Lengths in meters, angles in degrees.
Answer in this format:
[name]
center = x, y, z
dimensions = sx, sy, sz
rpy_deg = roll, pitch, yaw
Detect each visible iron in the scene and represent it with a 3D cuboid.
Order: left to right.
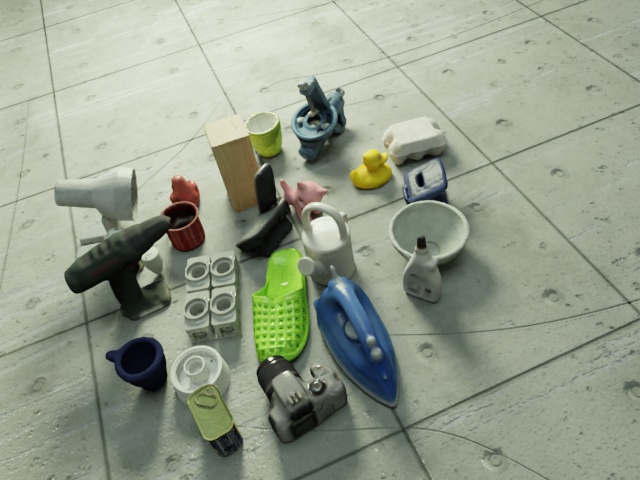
[iron]
center = 0.074, 0.168, 1.043
dimensions = 0.119, 0.142, 0.257
rpy_deg = -23, 49, -10

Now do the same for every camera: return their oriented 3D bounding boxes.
[camera]
center = -0.044, 0.257, 1.012
dimensions = 0.143, 0.101, 0.136
rpy_deg = -30, 51, -16

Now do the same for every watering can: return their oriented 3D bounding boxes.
[watering can]
center = 0.013, 0.005, 1.161
dimensions = 0.100, 0.194, 0.173
rpy_deg = -2, 49, 9

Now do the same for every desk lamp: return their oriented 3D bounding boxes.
[desk lamp]
center = -0.487, -0.061, 1.293
dimensions = 0.203, 0.214, 0.118
rpy_deg = -11, 48, 0

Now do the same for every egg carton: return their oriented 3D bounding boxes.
[egg carton]
center = 0.234, -0.249, 1.428
dimensions = 0.150, 0.069, 0.107
rpy_deg = -16, 48, -4

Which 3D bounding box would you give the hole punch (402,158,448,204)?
[hole punch]
center = 0.237, -0.121, 1.302
dimensions = 0.101, 0.091, 0.108
rpy_deg = -7, 48, 4

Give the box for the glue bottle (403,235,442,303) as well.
[glue bottle]
center = 0.197, 0.051, 1.103
dimensions = 0.078, 0.173, 0.037
rpy_deg = 20, 56, 25

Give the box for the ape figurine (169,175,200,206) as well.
[ape figurine]
center = -0.336, -0.123, 1.403
dimensions = 0.078, 0.092, 0.076
rpy_deg = -30, 51, -16

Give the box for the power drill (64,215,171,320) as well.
[power drill]
center = -0.384, 0.063, 1.169
dimensions = 0.230, 0.209, 0.075
rpy_deg = -26, 50, -13

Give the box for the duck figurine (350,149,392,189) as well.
[duck figurine]
center = 0.121, -0.177, 1.375
dimensions = 0.104, 0.086, 0.077
rpy_deg = -18, 49, -6

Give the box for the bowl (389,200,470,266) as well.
[bowl]
center = 0.229, -0.001, 1.208
dimensions = 0.167, 0.075, 0.167
rpy_deg = -5, 49, 6

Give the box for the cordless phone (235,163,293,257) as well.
[cordless phone]
center = -0.136, -0.068, 1.257
dimensions = 0.094, 0.185, 0.148
rpy_deg = 16, 54, 23

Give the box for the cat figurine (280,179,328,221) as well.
[cat figurine]
center = -0.041, -0.103, 1.316
dimensions = 0.127, 0.118, 0.067
rpy_deg = 26, 58, 29

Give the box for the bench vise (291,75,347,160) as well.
[bench vise]
center = -0.010, -0.340, 1.450
dimensions = 0.121, 0.220, 0.207
rpy_deg = 4, 50, 13

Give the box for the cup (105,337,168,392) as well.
[cup]
center = -0.339, 0.243, 1.081
dimensions = 0.117, 0.095, 0.092
rpy_deg = 4, 50, 13
